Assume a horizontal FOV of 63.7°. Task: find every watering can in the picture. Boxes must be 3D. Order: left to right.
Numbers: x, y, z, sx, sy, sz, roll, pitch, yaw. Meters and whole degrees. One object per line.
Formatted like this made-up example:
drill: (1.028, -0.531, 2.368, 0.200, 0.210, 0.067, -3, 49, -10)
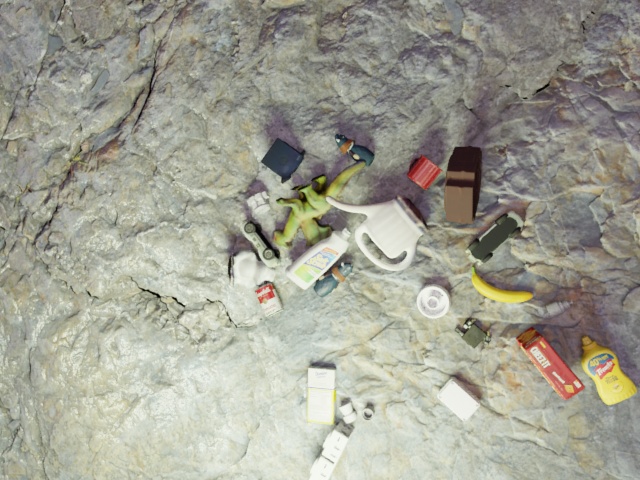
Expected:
watering can: (0.198, -0.062, 1.651, 0.223, 0.105, 0.346, -40, 98, 9)

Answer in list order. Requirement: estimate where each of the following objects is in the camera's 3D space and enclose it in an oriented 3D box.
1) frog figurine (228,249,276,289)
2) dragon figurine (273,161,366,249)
frog figurine: (-0.239, 0.101, 1.798, 0.159, 0.121, 0.139, 1, 77, -20)
dragon figurine: (0.005, -0.088, 1.748, 0.408, 0.123, 0.241, -21, 99, 15)
